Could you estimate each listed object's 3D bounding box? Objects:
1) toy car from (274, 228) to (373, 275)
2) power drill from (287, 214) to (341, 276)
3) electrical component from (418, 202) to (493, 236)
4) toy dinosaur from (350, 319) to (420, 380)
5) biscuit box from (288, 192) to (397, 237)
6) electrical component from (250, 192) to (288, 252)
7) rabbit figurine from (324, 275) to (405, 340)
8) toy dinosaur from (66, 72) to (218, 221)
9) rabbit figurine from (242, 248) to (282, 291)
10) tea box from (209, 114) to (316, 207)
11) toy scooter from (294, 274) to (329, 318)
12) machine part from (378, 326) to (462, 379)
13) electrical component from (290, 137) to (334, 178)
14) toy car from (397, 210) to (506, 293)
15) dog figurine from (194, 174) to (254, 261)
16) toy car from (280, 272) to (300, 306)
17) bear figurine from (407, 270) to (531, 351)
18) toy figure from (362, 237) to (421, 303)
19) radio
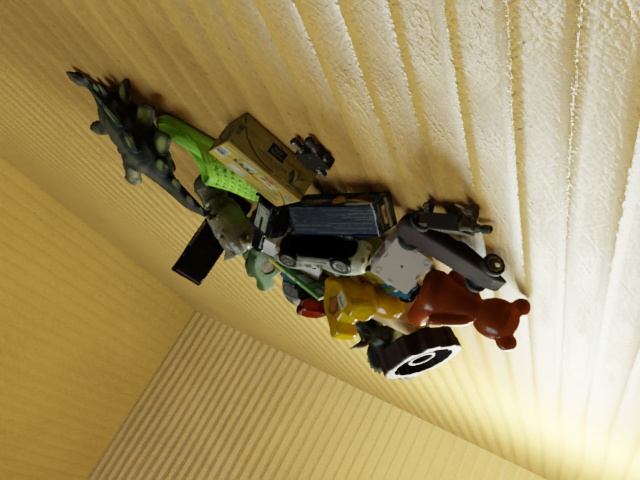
[{"bbox_3d":[0.002,0.022,1.030,0.202,0.073,0.056,5,147,29],"label":"toy car"},{"bbox_3d":[-0.002,-0.003,1.147,0.232,0.086,0.207,15,160,35],"label":"power drill"},{"bbox_3d":[0.204,-0.034,0.828,0.078,0.045,0.102,9,180,-38],"label":"electrical component"},{"bbox_3d":[0.215,0.290,1.391,0.131,0.192,0.404,13,154,43],"label":"toy dinosaur"},{"bbox_3d":[0.035,-0.046,0.951,0.203,0.059,0.062,3,116,42],"label":"biscuit box"},{"bbox_3d":[-0.104,-0.034,1.094,0.075,0.048,0.119,35,125,36],"label":"electrical component"},{"bbox_3d":[0.097,0.132,1.154,0.173,0.121,0.162,4,-145,-23],"label":"rabbit figurine"},{"bbox_3d":[-0.359,-0.189,1.080,0.471,0.105,0.198,45,158,7],"label":"toy dinosaur"},{"bbox_3d":[-0.179,0.047,1.483,0.159,0.121,0.170,45,171,-27],"label":"rabbit figurine"},{"bbox_3d":[-0.103,-0.139,0.969,0.169,0.068,0.098,39,159,-25],"label":"tea box"},{"bbox_3d":[-0.015,0.151,1.388,0.135,0.075,0.184,-3,-144,-27],"label":"toy scooter"},{"bbox_3d":[0.217,0.245,1.176,0.179,0.179,0.056,67,-177,-60],"label":"machine part"},{"bbox_3d":[-0.008,-0.138,0.902,0.063,0.021,0.094,9,151,46],"label":"electrical component"},{"bbox_3d":[0.222,0.018,0.910,0.202,0.053,0.089,31,150,9],"label":"toy car"},{"bbox_3d":[-0.210,-0.064,1.178,0.190,0.121,0.172,59,159,-13],"label":"dog figurine"},{"bbox_3d":[-0.054,0.138,1.539,0.162,0.103,0.109,16,155,30],"label":"toy car"},{"bbox_3d":[0.281,0.131,1.019,0.196,0.120,0.132,22,163,7],"label":"bear figurine"},{"bbox_3d":[0.137,0.056,1.090,0.180,0.082,0.089,42,147,-17],"label":"toy figure"},{"bbox_3d":[-0.268,-0.003,1.312,0.073,0.229,0.131,37,165,-16],"label":"radio"}]
